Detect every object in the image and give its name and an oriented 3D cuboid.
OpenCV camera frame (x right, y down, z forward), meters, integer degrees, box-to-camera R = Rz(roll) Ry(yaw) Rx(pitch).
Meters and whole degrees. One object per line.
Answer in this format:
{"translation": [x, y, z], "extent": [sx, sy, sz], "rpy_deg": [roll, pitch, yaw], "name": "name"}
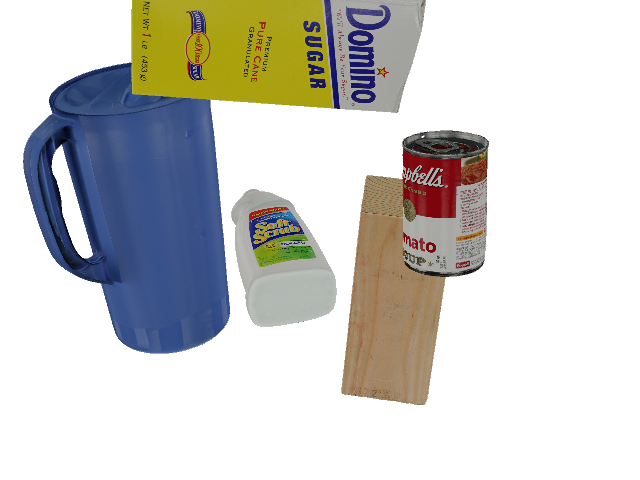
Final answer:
{"translation": [-0.029, -0.130, 0.670], "extent": [0.176, 0.048, 0.093], "rpy_deg": [4, -40, -6], "name": "sugar box"}
{"translation": [-0.061, 0.005, 1.240], "extent": [0.102, 0.068, 0.251], "rpy_deg": [-8, 29, -14], "name": "bleach bottle"}
{"translation": [-0.155, -0.023, 0.926], "extent": [0.149, 0.243, 0.145], "rpy_deg": [-5, 27, 2], "name": "pitcher"}
{"translation": [0.099, -0.030, 0.853], "extent": [0.068, 0.102, 0.068], "rpy_deg": [-2, 22, 0], "name": "soup can"}
{"translation": [0.077, 0.050, 1.069], "extent": [0.090, 0.206, 0.090], "rpy_deg": [7, 27, 4], "name": "wood block"}
